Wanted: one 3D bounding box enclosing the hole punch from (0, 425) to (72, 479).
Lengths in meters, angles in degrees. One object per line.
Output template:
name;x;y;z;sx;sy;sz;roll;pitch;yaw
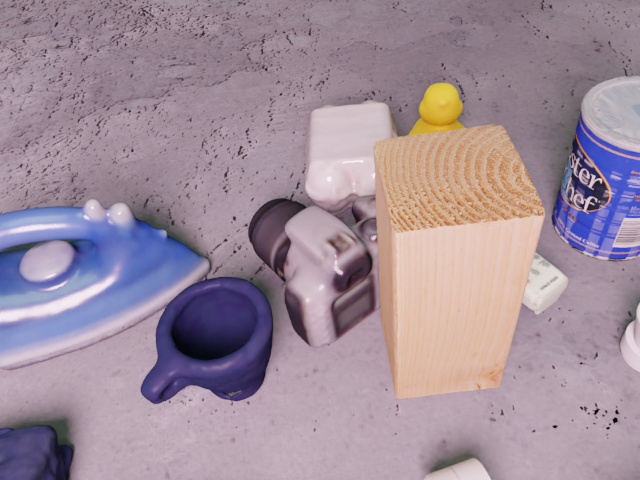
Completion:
hole punch;-0.249;0.185;0.416;0.108;0.091;0.101;-14;48;-4

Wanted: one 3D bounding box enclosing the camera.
camera;0.005;0.002;0.538;0.143;0.101;0.136;-35;53;-22

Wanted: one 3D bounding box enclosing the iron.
iron;-0.243;0.018;0.530;0.258;0.142;0.118;-17;48;-8

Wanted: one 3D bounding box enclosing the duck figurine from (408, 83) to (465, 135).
duck figurine;0.137;-0.133;0.651;0.077;0.086;0.104;-3;48;5

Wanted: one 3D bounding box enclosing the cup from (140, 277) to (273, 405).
cup;-0.085;0.100;0.466;0.091;0.095;0.118;28;58;29

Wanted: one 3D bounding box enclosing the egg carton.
egg carton;0.037;-0.095;0.642;0.107;0.069;0.150;-5;48;4
